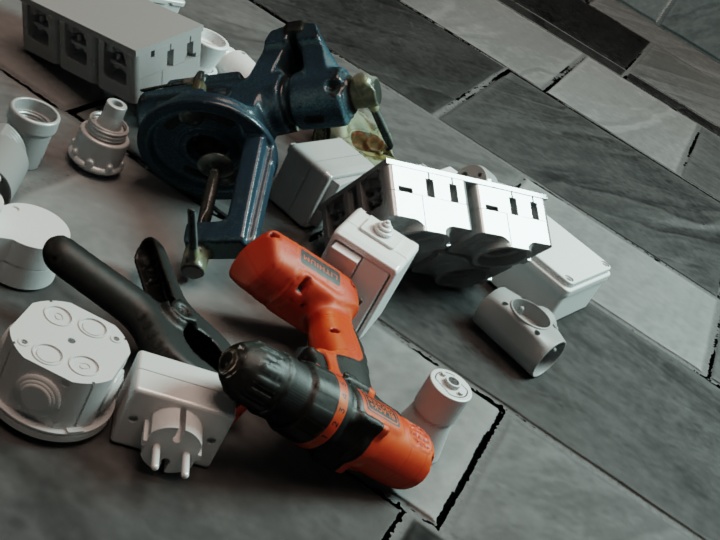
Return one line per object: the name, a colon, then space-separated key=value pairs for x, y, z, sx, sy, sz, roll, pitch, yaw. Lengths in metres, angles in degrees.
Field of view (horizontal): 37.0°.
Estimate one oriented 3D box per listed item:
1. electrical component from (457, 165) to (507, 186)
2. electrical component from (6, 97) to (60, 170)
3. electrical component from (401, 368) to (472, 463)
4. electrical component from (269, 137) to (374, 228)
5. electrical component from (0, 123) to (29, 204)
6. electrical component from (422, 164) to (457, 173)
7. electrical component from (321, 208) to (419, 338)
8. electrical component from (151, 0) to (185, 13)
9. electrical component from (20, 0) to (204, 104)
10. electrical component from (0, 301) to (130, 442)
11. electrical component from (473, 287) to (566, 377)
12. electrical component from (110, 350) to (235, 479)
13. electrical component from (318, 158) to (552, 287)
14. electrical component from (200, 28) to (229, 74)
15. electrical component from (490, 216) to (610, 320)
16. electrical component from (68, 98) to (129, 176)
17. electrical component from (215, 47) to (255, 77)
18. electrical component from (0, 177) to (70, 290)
electrical component: x=0.124 y=-0.078 z=1.095 sx=0.055 sy=0.045 sz=0.045 roll=30 pitch=19 yaw=-49
electrical component: x=-0.266 y=-0.109 z=0.862 sx=0.040 sy=0.046 sz=0.040 roll=22 pitch=29 yaw=-13
electrical component: x=0.053 y=0.105 z=0.789 sx=0.044 sy=0.065 sz=0.044 roll=22 pitch=29 yaw=-13
electrical component: x=-0.030 y=-0.082 z=1.023 sx=0.061 sy=0.061 sz=0.096 roll=41 pitch=30 yaw=21
electrical component: x=-0.274 y=-0.078 z=0.808 sx=0.043 sy=0.043 sz=0.081 roll=22 pitch=29 yaw=-14
electrical component: x=0.071 y=-0.086 z=1.138 sx=0.077 sy=0.047 sz=0.066 roll=38 pitch=29 yaw=16
electrical component: x=0.000 y=0.000 z=0.878 sx=0.062 sy=0.096 sz=0.061 roll=33 pitch=33 yaw=6
electrical component: x=-0.256 y=-0.301 z=1.184 sx=0.100 sy=0.048 sz=0.099 roll=-4 pitch=43 yaw=-46
electrical component: x=-0.234 y=-0.216 z=1.014 sx=0.150 sy=0.061 sz=0.089 roll=28 pitch=40 yaw=24
electrical component: x=-0.183 y=0.061 z=0.655 sx=0.080 sy=0.051 sz=0.080 roll=22 pitch=29 yaw=-13
electrical component: x=0.156 y=0.053 z=0.991 sx=0.077 sy=0.044 sz=0.079 roll=44 pitch=31 yaw=25
electrical component: x=-0.115 y=0.098 z=0.662 sx=0.066 sy=0.047 sz=0.076 roll=19 pitch=30 yaw=-19
electrical component: x=0.071 y=-0.036 z=0.977 sx=0.186 sy=0.105 sz=0.060 roll=9 pitch=65 yaw=-34
electrical component: x=-0.168 y=-0.220 z=1.126 sx=0.045 sy=0.055 sz=0.045 roll=23 pitch=29 yaw=-13
electrical component: x=0.184 y=-0.005 z=1.101 sx=0.109 sy=0.056 sz=0.109 roll=42 pitch=30 yaw=22
electrical component: x=-0.214 y=-0.113 z=0.901 sx=0.048 sy=0.062 sz=0.048 roll=23 pitch=29 yaw=-13
electrical component: x=-0.133 y=-0.213 z=1.160 sx=0.043 sy=0.043 sz=0.081 roll=-5 pitch=44 yaw=-47
electrical component: x=-0.261 y=-0.035 z=0.716 sx=0.138 sy=0.073 sz=0.052 roll=9 pitch=34 yaw=-34
